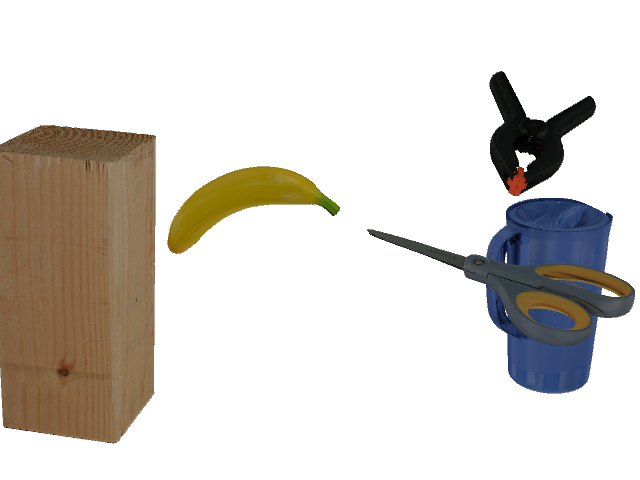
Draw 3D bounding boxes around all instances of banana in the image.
[{"bbox_3d":[-0.081,-0.033,1.034,0.198,0.069,0.037,-12,18,30],"label":"banana"}]

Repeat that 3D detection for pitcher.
[{"bbox_3d":[0.296,0.075,1.395,0.149,0.243,0.144,5,21,15],"label":"pitcher"}]

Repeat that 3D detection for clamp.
[{"bbox_3d":[0.221,-0.121,1.165,0.120,0.039,0.171,20,49,18],"label":"clamp"}]

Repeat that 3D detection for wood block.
[{"bbox_3d":[-0.175,0.029,0.770,0.091,0.206,0.090,6,19,8],"label":"wood block"}]

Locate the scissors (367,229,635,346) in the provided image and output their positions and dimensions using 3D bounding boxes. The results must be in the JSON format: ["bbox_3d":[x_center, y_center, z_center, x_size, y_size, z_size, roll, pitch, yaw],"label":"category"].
[{"bbox_3d":[0.111,0.030,0.737,0.202,0.016,0.096,10,31,21],"label":"scissors"}]
